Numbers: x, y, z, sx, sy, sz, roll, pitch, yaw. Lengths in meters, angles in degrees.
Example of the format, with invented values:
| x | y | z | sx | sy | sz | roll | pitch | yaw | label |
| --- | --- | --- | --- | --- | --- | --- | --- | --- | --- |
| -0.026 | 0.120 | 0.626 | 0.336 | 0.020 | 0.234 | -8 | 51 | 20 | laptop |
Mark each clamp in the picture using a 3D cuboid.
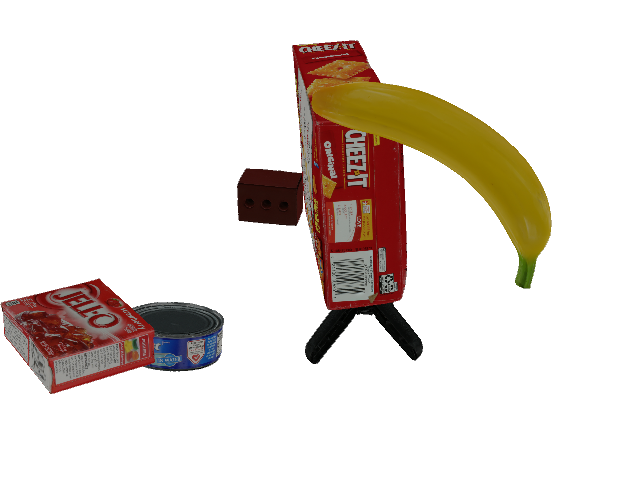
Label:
| x | y | z | sx | sy | sz | roll | pitch | yaw | label |
| --- | --- | --- | --- | --- | --- | --- | --- | --- | --- |
| 0.056 | 0.066 | 1.144 | 0.120 | 0.171 | 0.039 | 8 | -41 | 7 | clamp |

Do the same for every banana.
| x | y | z | sx | sy | sz | roll | pitch | yaw | label |
| --- | --- | --- | --- | --- | --- | --- | --- | --- | --- |
| 0.086 | -0.053 | 0.711 | 0.198 | 0.070 | 0.037 | 41 | 8 | -1 | banana |

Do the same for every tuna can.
| x | y | z | sx | sy | sz | roll | pitch | yaw | label |
| --- | --- | --- | --- | --- | --- | --- | --- | --- | --- |
| -0.127 | 0.082 | 0.917 | 0.086 | 0.034 | 0.086 | 4 | 15 | -1 | tuna can |

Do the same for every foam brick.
| x | y | z | sx | sy | sz | roll | pitch | yaw | label |
| --- | --- | --- | --- | --- | --- | --- | --- | --- | --- |
| -0.063 | -0.055 | 1.346 | 0.078 | 0.053 | 0.051 | 5 | 28 | 8 | foam brick |

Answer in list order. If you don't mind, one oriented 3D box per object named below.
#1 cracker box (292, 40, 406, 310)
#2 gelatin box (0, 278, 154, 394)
| x | y | z | sx | sy | sz | roll | pitch | yaw | label |
| --- | --- | --- | --- | --- | --- | --- | --- | --- | --- |
| 0.022 | -0.064 | 0.914 | 0.072 | 0.164 | 0.214 | -6 | 26 | -3 | cracker box |
| -0.161 | 0.060 | 0.707 | 0.073 | 0.030 | 0.089 | -14 | 29 | -31 | gelatin box |
